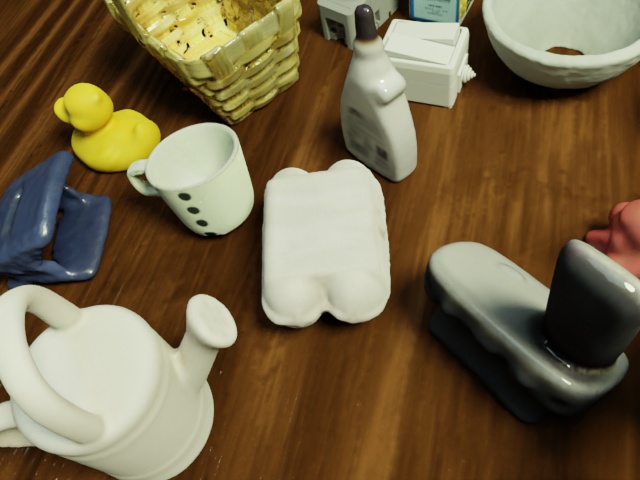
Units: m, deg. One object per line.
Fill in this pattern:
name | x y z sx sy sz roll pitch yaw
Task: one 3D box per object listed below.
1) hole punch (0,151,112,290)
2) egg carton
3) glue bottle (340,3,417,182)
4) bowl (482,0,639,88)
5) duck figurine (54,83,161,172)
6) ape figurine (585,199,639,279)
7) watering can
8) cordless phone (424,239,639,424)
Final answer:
hole punch | -0.263 -0.017 0.531 0.101 0.091 0.108 -6 58 7
egg carton | 0.004 0.002 0.482 0.107 0.069 0.150 -7 58 6
glue bottle | 0.047 -0.125 0.490 0.037 0.173 0.078 -41 60 -14
bowl | 0.241 -0.203 0.560 0.167 0.075 0.167 -5 58 8
duck figurine | -0.224 -0.122 0.591 0.104 0.086 0.077 9 61 16
ape figurine | 0.235 0.002 0.426 0.078 0.092 0.076 -43 61 -15
watering can | -0.142 0.090 0.382 0.173 0.194 0.100 -42 60 -15
cordless phone | 0.136 0.032 0.371 0.094 0.185 0.147 -42 61 -15
